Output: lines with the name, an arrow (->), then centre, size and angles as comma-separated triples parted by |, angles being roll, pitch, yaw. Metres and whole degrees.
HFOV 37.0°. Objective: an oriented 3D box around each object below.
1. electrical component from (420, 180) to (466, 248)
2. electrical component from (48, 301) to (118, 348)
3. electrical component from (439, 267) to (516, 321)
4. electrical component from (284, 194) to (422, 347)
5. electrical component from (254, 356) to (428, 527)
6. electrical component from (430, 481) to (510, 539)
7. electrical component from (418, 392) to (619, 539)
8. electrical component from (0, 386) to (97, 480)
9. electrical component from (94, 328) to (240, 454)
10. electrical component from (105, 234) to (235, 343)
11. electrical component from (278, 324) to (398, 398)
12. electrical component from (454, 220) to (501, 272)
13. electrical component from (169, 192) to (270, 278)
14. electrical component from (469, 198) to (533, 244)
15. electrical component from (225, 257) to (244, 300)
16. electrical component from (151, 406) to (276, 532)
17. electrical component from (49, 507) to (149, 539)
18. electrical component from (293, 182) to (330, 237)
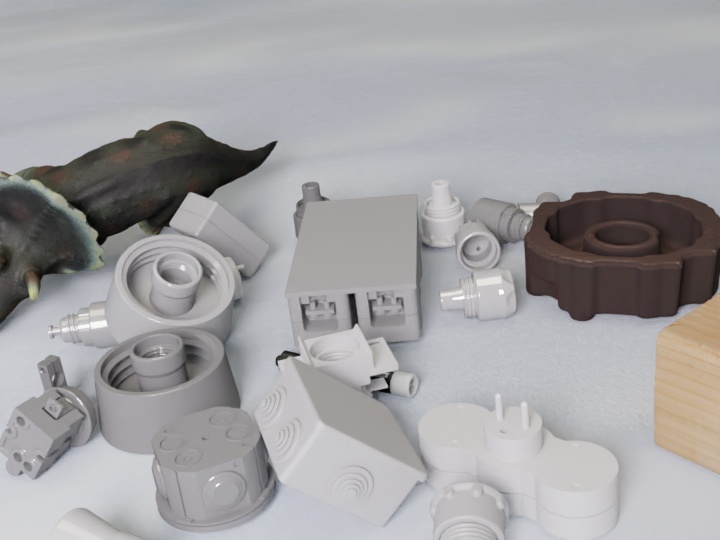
electrical component -> 0.080, -0.055, 1.038 | 0.048, 0.062, 0.048 | -6, 26, 3
electrical component -> -0.229, 0.048, 0.928 | 0.078, 0.040, 0.040 | -8, 26, -4
electrical component -> 0.098, 0.022, 0.899 | 0.062, 0.043, 0.043 | -8, 26, 1
electrical component -> 0.000, 0.000, 0.947 | 0.105, 0.060, 0.186 | -4, 26, 6
electrical component -> -0.015, 0.111, 0.693 | 0.100, 0.048, 0.099 | 30, 11, -27
electrical component -> 0.064, 0.158, 0.629 | 0.048, 0.048, 0.062 | -3, 33, 9
electrical component -> 0.098, 0.111, 0.681 | 0.138, 0.073, 0.052 | 15, 33, 37
electrical component -> -0.225, 0.114, 0.780 | 0.048, 0.066, 0.055 | 38, 30, 9
electrical component -> -0.149, 0.083, 0.814 | 0.108, 0.060, 0.108 | -6, 26, 3
electrical component -> -0.156, 0.018, 0.897 | 0.108, 0.060, 0.108 | 10, 47, -11
electrical component -> -0.015, 0.080, 0.784 | 0.081, 0.063, 0.042 | -12, 26, -9
electrical component -> 0.107, -0.023, 0.994 | 0.040, 0.040, 0.046 | -7, 21, 0
electrical component -> -0.141, -0.017, 1.013 | 0.047, 0.083, 0.075 | 21, 76, 44
electrical component -> 0.141, -0.044, 1.026 | 0.078, 0.040, 0.040 | 16, 34, 38
electrical component -> -0.142, 0.015, 0.974 | 0.078, 0.040, 0.040 | -17, 28, -19
electrical component -> -0.098, 0.132, 0.714 | 0.080, 0.051, 0.080 | -5, 26, 3
electrical component -> -0.151, 0.174, 0.653 | 0.065, 0.044, 0.044 | 12, 32, 24
electrical component -> -0.046, -0.056, 1.071 | 0.043, 0.062, 0.043 | -6, 26, 3
